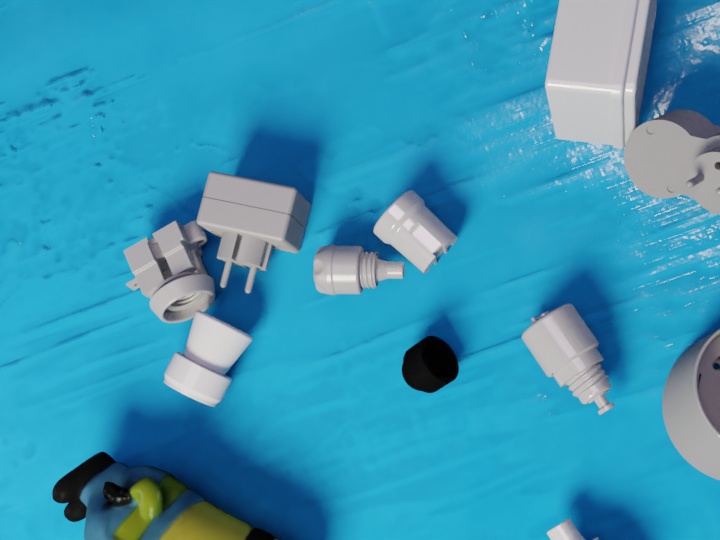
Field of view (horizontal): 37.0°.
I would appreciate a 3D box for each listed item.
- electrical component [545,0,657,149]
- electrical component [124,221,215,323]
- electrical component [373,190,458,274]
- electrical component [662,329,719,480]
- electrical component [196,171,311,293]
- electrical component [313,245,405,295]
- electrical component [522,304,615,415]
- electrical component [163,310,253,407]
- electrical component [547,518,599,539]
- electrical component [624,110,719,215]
[{"bbox_3d":[0.159,-0.148,0.704,0.056,0.109,0.108,9,81,16],"label":"electrical component"},{"bbox_3d":[-0.133,0.004,0.767,0.066,0.048,0.055,-29,67,5],"label":"electrical component"},{"bbox_3d":[0.039,-0.026,0.741,0.046,0.040,0.040,43,90,10],"label":"electrical component"},{"bbox_3d":[0.247,0.081,0.676,0.099,0.064,0.099,0,70,1],"label":"electrical component"},{"bbox_3d":[-0.079,-0.022,0.760,0.066,0.047,0.076,12,83,13],"label":"electrical component"},{"bbox_3d":[0.000,0.000,0.746,0.061,0.035,0.035,0,79,9],"label":"electrical component"},{"bbox_3d":[0.139,0.058,0.702,0.040,0.040,0.078,-33,74,3],"label":"electrical component"},{"bbox_3d":[-0.106,0.062,0.749,0.045,0.045,0.055,25,85,15],"label":"electrical component"},{"bbox_3d":[0.141,0.187,0.674,0.043,0.043,0.062,-33,73,3],"label":"electrical component"},{"bbox_3d":[0.228,-0.059,0.668,0.138,0.074,0.052,20,119,34],"label":"electrical component"}]
